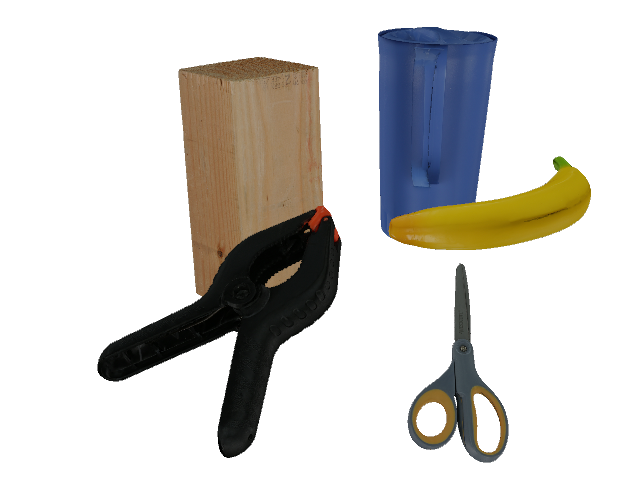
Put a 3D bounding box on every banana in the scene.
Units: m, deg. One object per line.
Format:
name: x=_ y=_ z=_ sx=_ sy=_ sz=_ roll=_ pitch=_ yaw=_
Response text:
banana: x=0.144 y=-0.021 z=0.806 sx=0.197 sy=0.037 sz=0.070 roll=-18 pitch=23 yaw=-35

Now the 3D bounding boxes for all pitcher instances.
pitcher: x=0.125 y=-0.118 z=1.220 sx=0.149 sy=0.243 sz=0.145 roll=-11 pitch=22 yaw=-32

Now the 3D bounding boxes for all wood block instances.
wood block: x=-0.058 y=-0.049 z=0.934 sx=0.090 sy=0.206 sz=0.091 roll=-16 pitch=24 yaw=-35

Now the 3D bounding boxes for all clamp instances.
clamp: x=-0.039 y=0.050 z=0.641 sx=0.120 sy=0.171 sz=0.039 roll=37 pitch=-19 yaw=33

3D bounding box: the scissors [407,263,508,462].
scissors: x=0.112 y=0.110 z=0.969 sx=0.096 sy=0.202 sz=0.016 roll=-8 pitch=-35 yaw=-9
